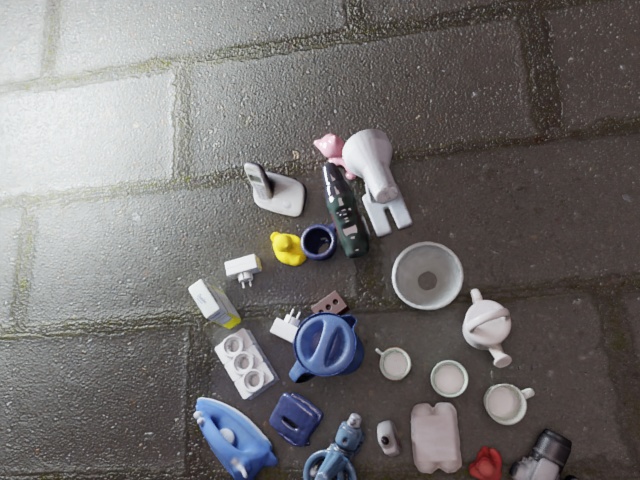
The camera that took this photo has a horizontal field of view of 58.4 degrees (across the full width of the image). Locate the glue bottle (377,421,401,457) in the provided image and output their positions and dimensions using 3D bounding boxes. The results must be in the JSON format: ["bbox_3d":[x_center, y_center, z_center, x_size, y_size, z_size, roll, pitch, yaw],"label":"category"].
[{"bbox_3d":[0.148,0.437,1.252,0.037,0.173,0.078,-22,71,5],"label":"glue bottle"}]

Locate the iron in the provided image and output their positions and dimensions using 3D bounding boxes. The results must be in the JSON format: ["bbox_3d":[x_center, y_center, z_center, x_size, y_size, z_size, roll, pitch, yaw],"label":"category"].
[{"bbox_3d":[-0.226,0.463,1.338,0.257,0.142,0.119,40,85,19],"label":"iron"}]

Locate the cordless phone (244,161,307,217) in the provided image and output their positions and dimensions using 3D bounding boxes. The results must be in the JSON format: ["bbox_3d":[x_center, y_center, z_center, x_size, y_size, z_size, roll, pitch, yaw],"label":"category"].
[{"bbox_3d":[-0.115,-0.137,1.465,0.147,0.185,0.094,14,77,15],"label":"cordless phone"}]

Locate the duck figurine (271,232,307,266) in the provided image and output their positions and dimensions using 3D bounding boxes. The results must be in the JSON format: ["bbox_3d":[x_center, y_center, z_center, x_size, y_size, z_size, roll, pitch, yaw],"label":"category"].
[{"bbox_3d":[-0.084,0.017,1.467,0.104,0.086,0.077,38,85,19],"label":"duck figurine"}]

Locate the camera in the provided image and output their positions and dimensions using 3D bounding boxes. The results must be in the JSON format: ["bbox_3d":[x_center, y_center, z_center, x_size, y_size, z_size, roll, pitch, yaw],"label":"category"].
[{"bbox_3d":[0.492,0.482,1.207,0.143,0.101,0.137,26,81,17],"label":"camera"}]

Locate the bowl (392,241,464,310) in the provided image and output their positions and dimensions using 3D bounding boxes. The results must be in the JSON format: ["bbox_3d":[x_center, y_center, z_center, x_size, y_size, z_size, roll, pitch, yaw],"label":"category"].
[{"bbox_3d":[0.260,0.092,1.381,0.167,0.075,0.167,-3,74,11],"label":"bowl"}]

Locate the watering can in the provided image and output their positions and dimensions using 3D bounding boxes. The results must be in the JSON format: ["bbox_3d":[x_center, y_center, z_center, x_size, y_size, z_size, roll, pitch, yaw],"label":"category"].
[{"bbox_3d":[0.374,0.191,1.265,0.101,0.194,0.172,-40,70,-1],"label":"watering can"}]

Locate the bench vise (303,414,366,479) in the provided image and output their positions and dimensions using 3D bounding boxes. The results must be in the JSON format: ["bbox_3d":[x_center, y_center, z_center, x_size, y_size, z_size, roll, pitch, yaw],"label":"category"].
[{"bbox_3d":[0.022,0.479,1.241,0.121,0.220,0.207,4,75,13],"label":"bench vise"}]

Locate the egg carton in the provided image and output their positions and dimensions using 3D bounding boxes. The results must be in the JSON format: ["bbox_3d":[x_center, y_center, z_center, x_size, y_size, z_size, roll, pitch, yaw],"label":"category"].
[{"bbox_3d":[0.258,0.443,1.283,0.107,0.069,0.150,-7,73,10],"label":"egg carton"}]

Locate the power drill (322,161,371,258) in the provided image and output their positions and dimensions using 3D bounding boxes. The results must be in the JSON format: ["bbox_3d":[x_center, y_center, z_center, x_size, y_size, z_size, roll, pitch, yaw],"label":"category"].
[{"bbox_3d":[0.066,-0.055,1.392,0.075,0.209,0.229,-21,71,6],"label":"power drill"}]

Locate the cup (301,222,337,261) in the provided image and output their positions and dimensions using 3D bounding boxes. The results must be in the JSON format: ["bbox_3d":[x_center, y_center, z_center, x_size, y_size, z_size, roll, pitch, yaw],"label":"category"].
[{"bbox_3d":[0.013,0.005,1.445,0.091,0.095,0.118,42,86,19],"label":"cup"}]

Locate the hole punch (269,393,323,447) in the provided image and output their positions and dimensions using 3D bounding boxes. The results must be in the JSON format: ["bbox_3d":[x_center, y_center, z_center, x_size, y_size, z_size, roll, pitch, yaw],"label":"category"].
[{"bbox_3d":[-0.058,0.424,1.342,0.108,0.091,0.101,32,83,18],"label":"hole punch"}]

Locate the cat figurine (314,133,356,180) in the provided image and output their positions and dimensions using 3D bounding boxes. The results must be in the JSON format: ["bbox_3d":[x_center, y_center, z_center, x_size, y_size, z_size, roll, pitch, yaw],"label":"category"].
[{"bbox_3d":[0.051,-0.229,1.493,0.127,0.118,0.067,36,84,19],"label":"cat figurine"}]

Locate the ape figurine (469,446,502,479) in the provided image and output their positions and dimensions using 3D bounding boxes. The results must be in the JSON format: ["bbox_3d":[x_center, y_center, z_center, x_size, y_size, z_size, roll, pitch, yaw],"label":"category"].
[{"bbox_3d":[0.360,0.491,1.236,0.077,0.092,0.076,-21,71,5],"label":"ape figurine"}]

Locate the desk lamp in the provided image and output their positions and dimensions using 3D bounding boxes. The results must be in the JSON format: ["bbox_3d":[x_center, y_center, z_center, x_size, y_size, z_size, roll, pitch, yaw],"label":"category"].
[{"bbox_3d":[0.146,-0.140,1.397,0.118,0.214,0.203,-23,71,5],"label":"desk lamp"}]
